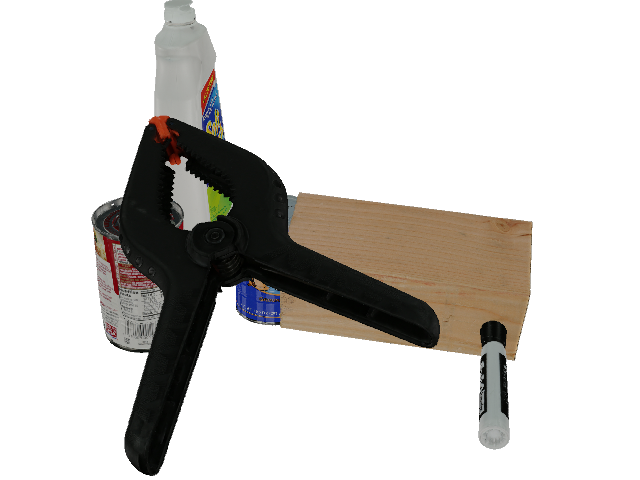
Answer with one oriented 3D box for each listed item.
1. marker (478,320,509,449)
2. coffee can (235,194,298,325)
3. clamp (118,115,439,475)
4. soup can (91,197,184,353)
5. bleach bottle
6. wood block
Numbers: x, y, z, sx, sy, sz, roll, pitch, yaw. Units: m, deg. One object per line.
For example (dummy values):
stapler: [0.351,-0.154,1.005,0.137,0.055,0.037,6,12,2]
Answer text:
marker: [0.114,0.091,0.701,0.020,0.020,0.121,0,30,9]
coffee can: [-0.059,0.023,1.375,0.103,0.140,0.103,1,25,-1]
clamp: [-0.041,0.008,0.569,0.164,0.210,0.036,-17,-36,-5]
soup can: [-0.135,0.026,0.812,0.068,0.102,0.068,0,29,0]
bleach bottle: [-0.137,-0.118,1.097,0.068,0.251,0.102,5,28,15]
wood block: [0.074,0.031,0.931,0.206,0.090,0.090,7,45,6]
